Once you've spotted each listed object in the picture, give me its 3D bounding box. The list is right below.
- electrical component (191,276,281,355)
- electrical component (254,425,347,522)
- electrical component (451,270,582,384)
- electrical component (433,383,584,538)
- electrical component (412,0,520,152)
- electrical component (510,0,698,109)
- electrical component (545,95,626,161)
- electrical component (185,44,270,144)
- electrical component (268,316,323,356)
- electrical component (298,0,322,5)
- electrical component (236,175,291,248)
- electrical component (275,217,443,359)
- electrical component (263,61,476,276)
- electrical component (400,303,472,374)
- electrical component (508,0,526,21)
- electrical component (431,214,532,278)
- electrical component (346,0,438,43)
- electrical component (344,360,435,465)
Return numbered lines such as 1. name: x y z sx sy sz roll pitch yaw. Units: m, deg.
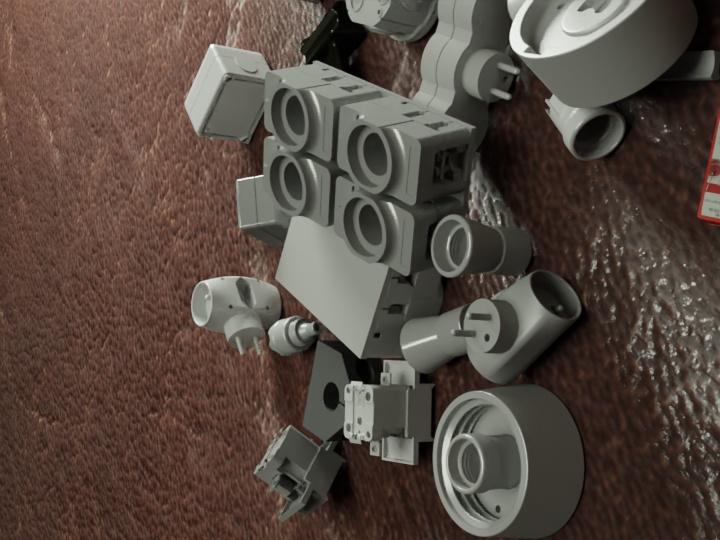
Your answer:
1. electrical component: -0.115 0.049 1.038 0.043 0.077 0.079 -51 48 39
2. electrical component: -0.054 0.173 0.940 0.042 0.064 0.081 -44 11 43
3. electrical component: 0.098 0.038 0.732 0.077 0.079 0.044 -52 46 38
4. electrical component: 0.095 0.133 0.744 0.108 0.060 0.108 -8 80 55
5. electrical component: 0.087 -0.145 0.789 0.074 0.052 0.138 32 113 43
6. electrical component: 0.154 -0.147 0.664 0.108 0.060 0.108 -30 33 22
7. electrical component: 0.148 -0.101 0.711 0.040 0.040 0.046 -61 36 32
8. electrical component: -0.137 -0.177 1.106 0.096 0.062 0.061 -58 44 34
9. electrical component: -0.057 0.059 0.992 0.061 0.035 0.035 -20 70 50
10. electrical component: -0.063 -0.292 1.010 0.061 0.062 0.096 -53 47 38
11. electrical component: -0.062 -0.056 0.985 0.076 0.083 0.047 -9 77 16
12. electrical component: 0.000 0.000 0.892 0.150 0.062 0.089 39 119 49
13. electrical component: -0.003 -0.081 0.819 0.186 0.060 0.105 31 128 43
14. electrical component: 0.067 0.049 0.810 0.065 0.044 0.044 -25 66 46
15. electrical component: 0.136 -0.189 0.734 0.078 0.040 0.040 -24 67 52
16. electrical component: 0.089 -0.015 0.762 0.044 0.065 0.044 -9 79 54
17. electrical component: 0.029 -0.230 0.881 0.080 0.051 0.080 -8 81 55
18. electrical component: 0.022 0.112 0.849 0.042 0.064 0.081 -5 82 54
